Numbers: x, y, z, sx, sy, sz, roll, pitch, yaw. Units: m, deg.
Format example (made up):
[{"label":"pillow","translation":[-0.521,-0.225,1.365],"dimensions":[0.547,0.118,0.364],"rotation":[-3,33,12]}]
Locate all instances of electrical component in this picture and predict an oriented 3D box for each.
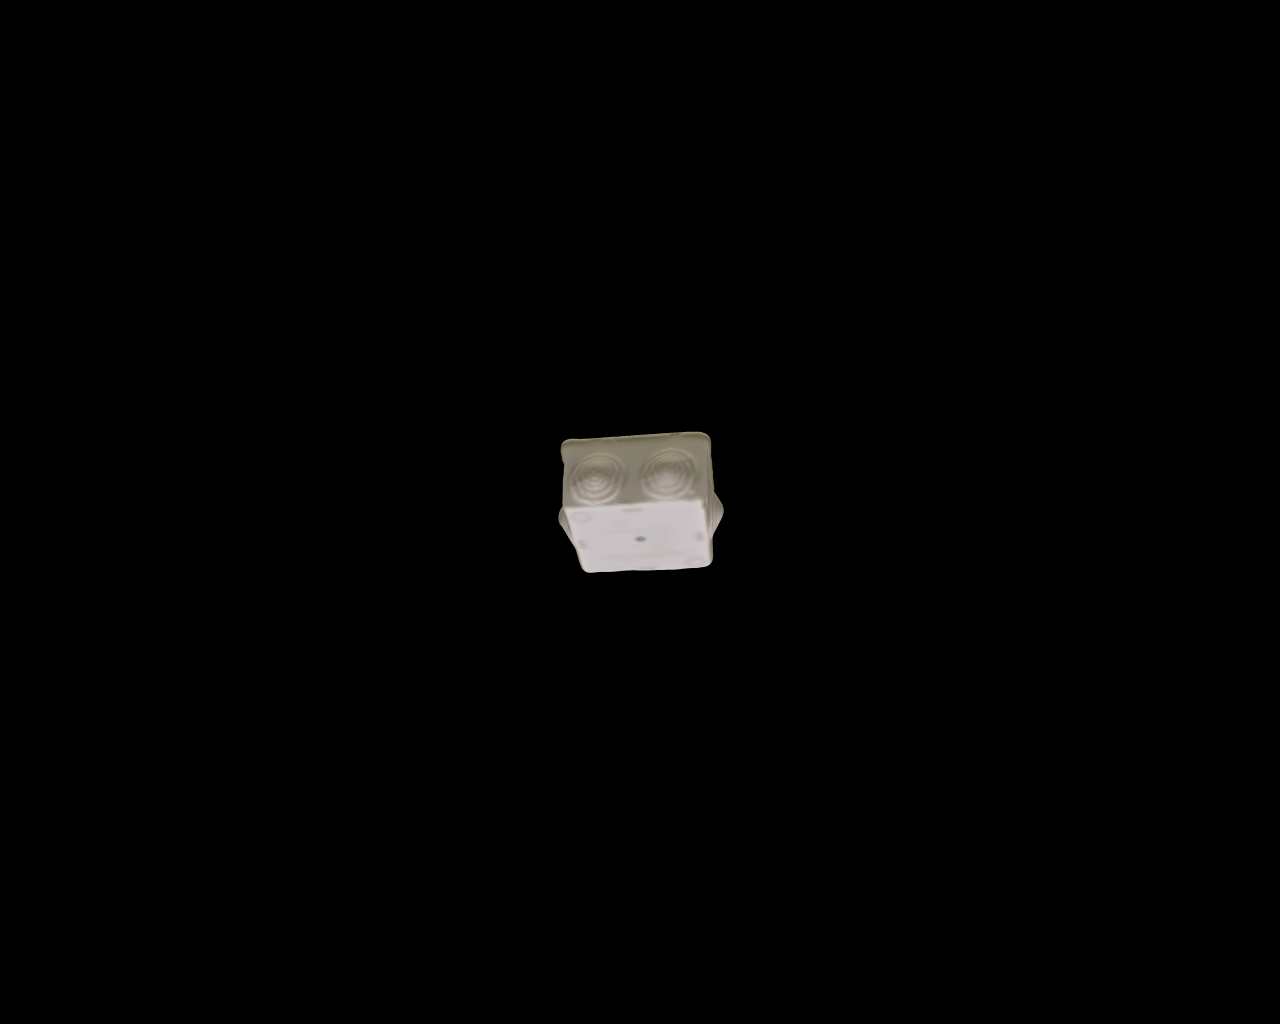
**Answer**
[{"label":"electrical component","translation":[0.001,-0.003,0.650],"dimensions":[0.100,0.048,0.099],"rotation":[-3,-32,5]}]
